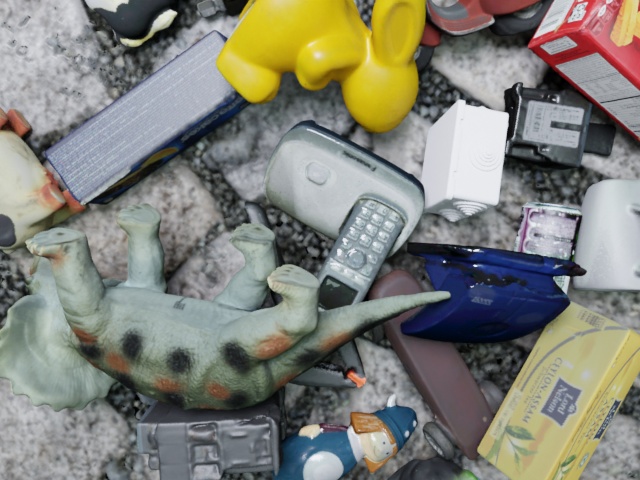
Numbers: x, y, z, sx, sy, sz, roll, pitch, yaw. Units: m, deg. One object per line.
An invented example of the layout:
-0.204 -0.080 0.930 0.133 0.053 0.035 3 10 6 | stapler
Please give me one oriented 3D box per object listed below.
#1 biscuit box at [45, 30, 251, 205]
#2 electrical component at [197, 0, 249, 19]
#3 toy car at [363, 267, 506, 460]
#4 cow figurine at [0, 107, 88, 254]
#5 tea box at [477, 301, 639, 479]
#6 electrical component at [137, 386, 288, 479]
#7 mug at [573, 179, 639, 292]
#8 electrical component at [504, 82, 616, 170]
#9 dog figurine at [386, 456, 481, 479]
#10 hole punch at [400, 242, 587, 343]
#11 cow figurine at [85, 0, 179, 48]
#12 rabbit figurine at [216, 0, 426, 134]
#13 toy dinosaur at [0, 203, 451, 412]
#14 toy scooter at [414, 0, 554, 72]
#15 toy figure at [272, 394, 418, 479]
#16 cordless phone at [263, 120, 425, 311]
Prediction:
-0.155 -0.113 0.517 0.203 0.059 0.063 -34 92 3 | biscuit box
-0.074 -0.237 0.505 0.094 0.063 0.021 -20 94 3 | electrical component
0.111 0.122 0.537 0.089 0.053 0.202 -33 95 -18 | toy car
-0.338 -0.073 0.512 0.127 0.085 0.195 -38 94 -4 | cow figurine
0.234 0.150 0.510 0.098 0.068 0.169 21 96 -44 | tea box
-0.100 0.177 0.511 0.134 0.115 0.058 -3 92 -2 | electrical component
0.285 -0.005 0.505 0.081 0.109 0.107 0 82 8 | mug
0.235 -0.105 0.523 0.119 0.048 0.074 13 95 1 | electrical component
0.097 0.316 0.470 0.108 0.219 0.191 41 94 -6 | dog figurine
0.141 0.049 0.471 0.142 0.116 0.092 12 83 -21 | hole punch
-0.147 -0.264 0.501 0.167 0.068 0.098 -38 99 6 | cow figurine
0.024 -0.171 0.466 0.173 0.122 0.162 39 126 -21 | rabbit figurine
-0.111 0.082 0.463 0.405 0.131 0.192 14 118 9 | toy dinosaur
0.125 -0.239 0.483 0.184 0.075 0.135 -20 123 6 | toy scooter
0.028 0.209 0.544 0.154 0.058 0.064 -19 132 0 | toy figure
-0.002 -0.002 0.504 0.147 0.089 0.184 28 90 -2 | cordless phone
